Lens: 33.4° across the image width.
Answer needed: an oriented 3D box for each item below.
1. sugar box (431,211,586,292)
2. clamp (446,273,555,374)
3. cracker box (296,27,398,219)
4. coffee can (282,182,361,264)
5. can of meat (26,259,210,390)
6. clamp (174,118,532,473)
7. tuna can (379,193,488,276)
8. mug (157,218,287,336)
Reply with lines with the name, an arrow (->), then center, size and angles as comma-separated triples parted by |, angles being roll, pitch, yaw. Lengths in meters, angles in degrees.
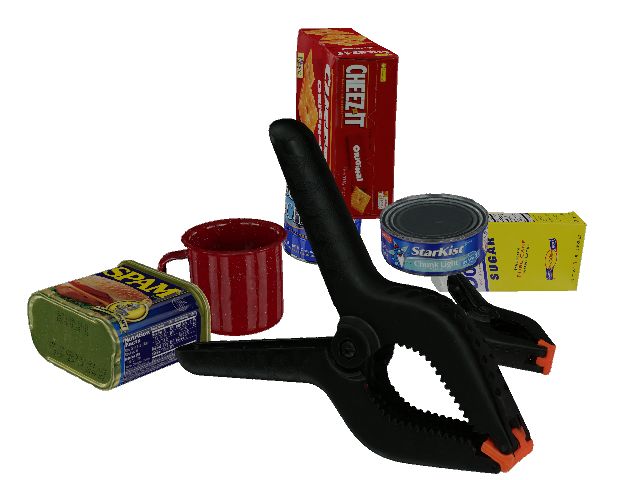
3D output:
sugar box -> 0.227, 0.014, 1.294 | 0.176, 0.093, 0.048 | -2, 22, -10
clamp -> 0.155, 0.076, 1.029 | 0.172, 0.039, 0.120 | 24, 36, 29
cracker box -> 0.023, -0.130, 1.129 | 0.072, 0.164, 0.214 | -3, 19, -9
coffee can -> 0.005, -0.054, 1.370 | 0.103, 0.140, 0.103 | 3, 28, -2
can of meat -> -0.142, 0.058, 0.744 | 0.102, 0.057, 0.083 | 18, 24, 38
clamp -> 0.022, 0.042, 0.559 | 0.210, 0.165, 0.036 | 29, 24, 25
tuna can -> 0.090, -0.005, 0.847 | 0.086, 0.034, 0.086 | -3, 26, 1
mug -> -0.086, 0.034, 0.945 | 0.117, 0.081, 0.093 | -4, 20, -7
